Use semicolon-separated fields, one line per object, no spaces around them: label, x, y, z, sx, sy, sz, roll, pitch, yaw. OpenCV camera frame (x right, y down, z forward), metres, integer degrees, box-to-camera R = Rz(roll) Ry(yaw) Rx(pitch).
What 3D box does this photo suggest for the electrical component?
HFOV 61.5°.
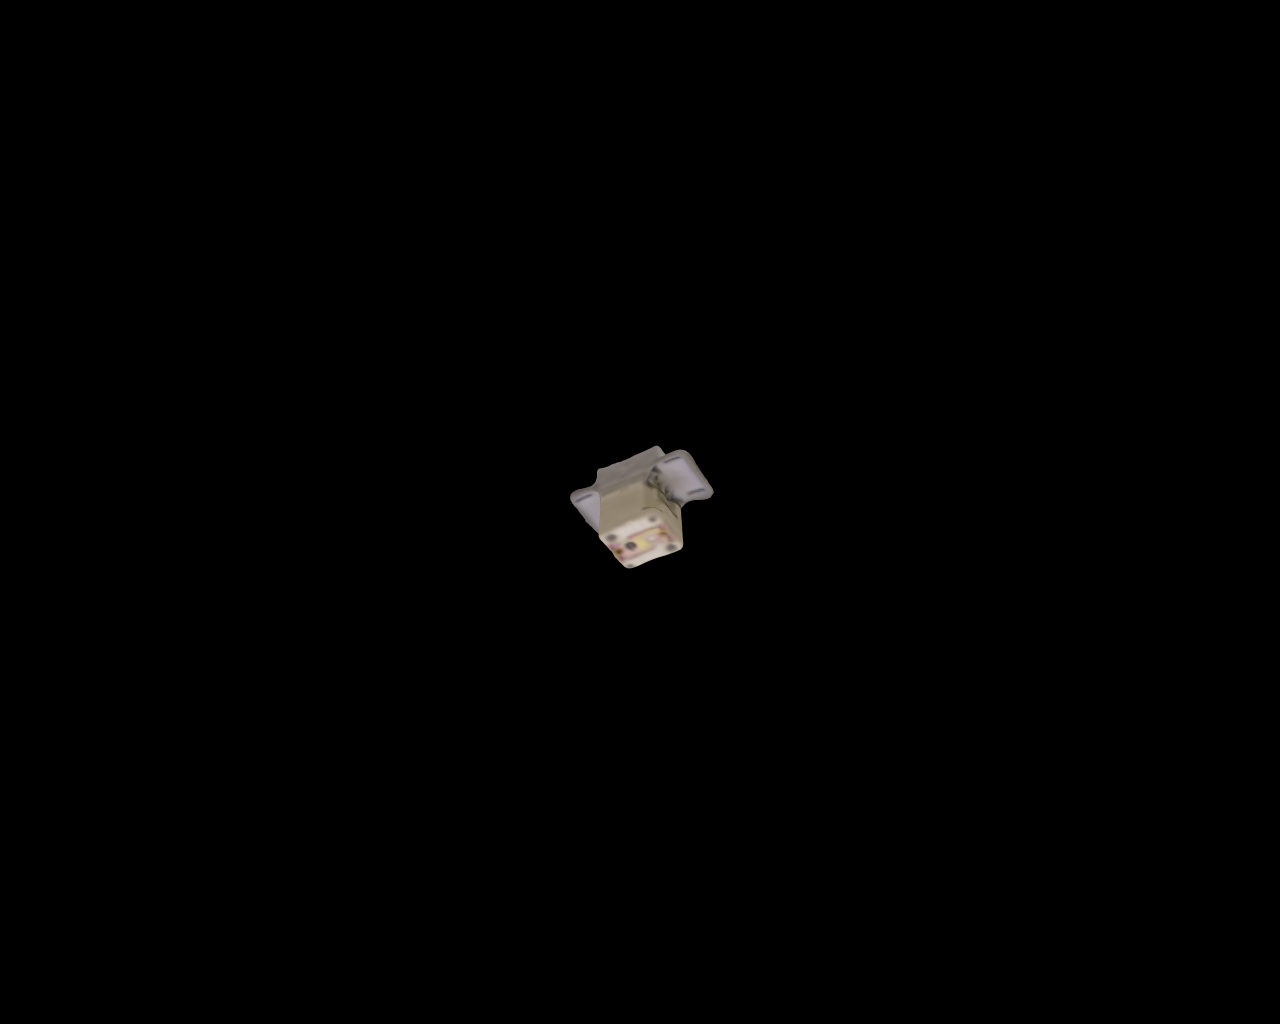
electrical component;0.001;-0.003;0.650;0.081;0.064;0.042;-22;-49;21
